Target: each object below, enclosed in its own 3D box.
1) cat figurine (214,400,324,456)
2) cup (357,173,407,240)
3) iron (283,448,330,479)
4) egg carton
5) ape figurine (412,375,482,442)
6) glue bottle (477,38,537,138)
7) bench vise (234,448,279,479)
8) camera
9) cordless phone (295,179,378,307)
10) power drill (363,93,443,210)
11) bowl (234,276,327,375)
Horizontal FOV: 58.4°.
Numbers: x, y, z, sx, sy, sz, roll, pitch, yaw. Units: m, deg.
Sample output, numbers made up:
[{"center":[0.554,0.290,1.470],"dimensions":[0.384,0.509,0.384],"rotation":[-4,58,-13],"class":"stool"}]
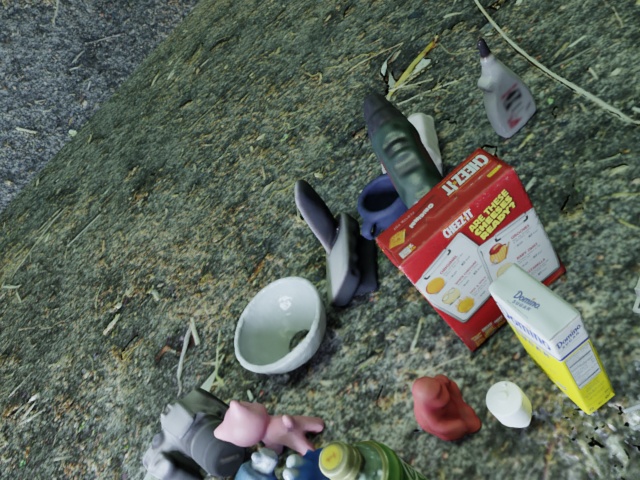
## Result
[{"center":[-0.078,0.258,0.796],"dimensions":[0.127,0.118,0.067],"rotation":[-13,48,33],"class":"cat figurine"},{"center":[0.114,-0.036,0.910],"dimensions":[0.091,0.095,0.118],"rotation":[8,61,45],"class":"cup"},{"center":[0.001,0.329,0.645],"dimensions":[0.118,0.142,0.258],"rotation":[-33,40,14],"class":"iron"},{"center":[0.158,-0.152,0.996],"dimensions":[0.107,0.070,0.150],"rotation":[-24,43,24],"class":"egg carton"},{"center":[0.141,0.194,0.683],"dimensions":[0.076,0.092,0.078],"rotation":[-13,48,33],"class":"ape figurine"},{"center":[0.278,-0.242,0.888],"dimensions":[0.078,0.174,0.037],"rotation":[-48,39,-4],"class":"glue bottle"},{"center":[-0.148,0.337,0.706],"dimensions":[0.121,0.220,0.207],"rotation":[5,59,43],"class":"bench vise"},{"center":[-0.185,0.309,0.859],"dimensions":[0.136,0.101,0.143],"rotation":[16,68,48],"class":"camera"},{"center":[0.008,0.003,0.895],"dimensions":[0.094,0.186,0.147],"rotation":[-26,42,21],"class":"cordless phone"},{"center":[0.145,-0.091,0.841],"dimensions":[0.075,0.209,0.229],"rotation":[-33,40,14],"class":"power drill"},{"center":[-0.051,0.145,0.908],"dimensions":[0.167,0.075,0.167],"rotation":[-23,43,24],"class":"bowl"}]
